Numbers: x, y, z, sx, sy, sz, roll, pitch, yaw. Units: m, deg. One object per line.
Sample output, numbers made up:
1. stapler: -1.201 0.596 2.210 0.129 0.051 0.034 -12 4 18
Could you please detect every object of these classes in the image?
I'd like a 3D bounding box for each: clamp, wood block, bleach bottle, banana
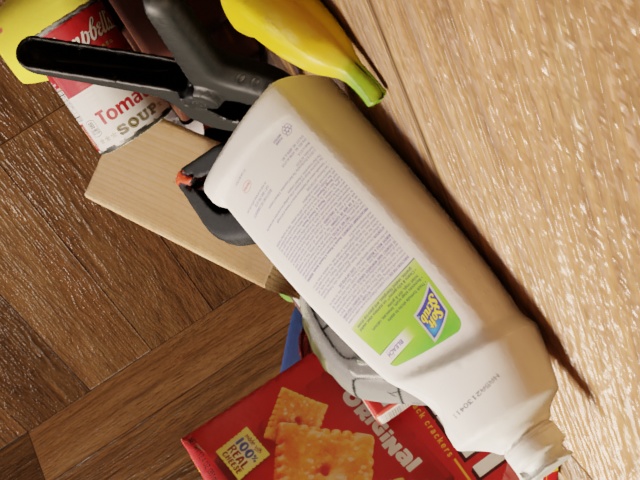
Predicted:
1. clamp: -0.090 -0.110 0.730 0.165 0.036 0.209 -4 161 40
2. wood block: -0.084 -0.032 0.891 0.206 0.091 0.090 24 -179 31
3. bleach bottle: 0.040 0.027 0.581 0.067 0.103 0.251 -10 -125 -48
4. clamp: -0.039 -0.037 0.775 0.172 0.120 0.039 29 -160 35
5. banana: -0.026 -0.123 0.600 0.069 0.037 0.198 59 175 -30

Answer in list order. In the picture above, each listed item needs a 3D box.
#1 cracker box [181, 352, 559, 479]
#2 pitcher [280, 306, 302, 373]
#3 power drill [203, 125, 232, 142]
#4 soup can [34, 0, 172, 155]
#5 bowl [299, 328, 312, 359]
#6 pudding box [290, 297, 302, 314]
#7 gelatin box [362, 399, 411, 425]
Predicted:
1. cracker box: 0.035 0.155 0.756 0.164 0.213 0.072 54 173 25
2. pitcher: 0.024 0.133 1.102 0.243 0.149 0.145 -89 -22 -67
3. power drill: -0.075 -0.053 1.049 0.187 0.057 0.184 85 180 -69
4. soup can: -0.168 -0.125 0.813 0.102 0.068 0.068 57 175 -15
5. bowl: 0.063 0.106 0.876 0.162 0.055 0.162 32 -155 -17
6. pudding box: 0.010 0.035 0.991 0.114 0.089 0.039 55 131 37
7. gelatin box: 0.057 0.072 0.733 0.073 0.089 0.030 55 176 24
